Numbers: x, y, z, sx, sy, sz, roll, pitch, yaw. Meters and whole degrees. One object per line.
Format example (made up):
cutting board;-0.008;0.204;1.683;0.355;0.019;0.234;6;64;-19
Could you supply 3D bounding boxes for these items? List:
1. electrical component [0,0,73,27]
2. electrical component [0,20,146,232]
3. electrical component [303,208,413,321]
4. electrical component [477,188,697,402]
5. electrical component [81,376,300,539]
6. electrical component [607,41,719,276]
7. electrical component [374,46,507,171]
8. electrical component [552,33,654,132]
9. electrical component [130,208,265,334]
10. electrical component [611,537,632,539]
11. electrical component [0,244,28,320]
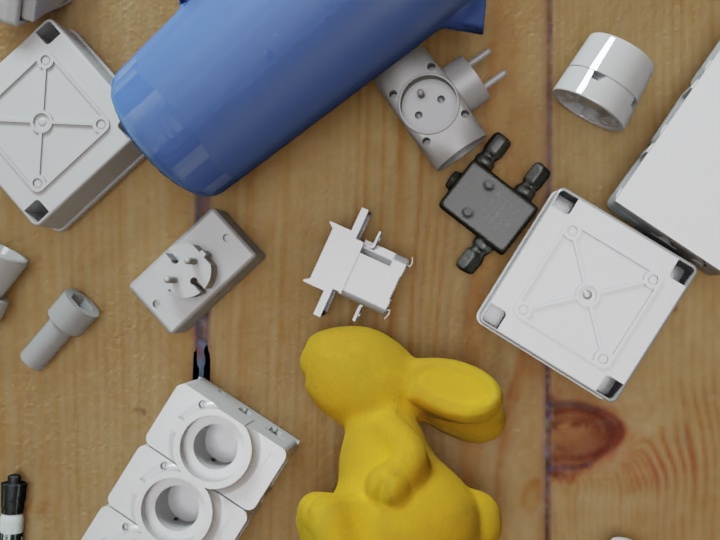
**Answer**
electrical component;-0.236;-0.218;0.763;0.061;0.096;0.061;22;121;7
electrical component;-0.218;-0.102;0.774;0.109;0.056;0.108;-42;85;4
electrical component;0.000;0.000;0.755;0.064;0.042;0.081;24;92;3
electrical component;0.152;0.017;0.730;0.109;0.056;0.108;32;92;6
electrical component;-0.123;0.163;0.755;0.089;0.062;0.150;32;93;6
electrical component;0.246;-0.081;0.719;0.089;0.062;0.150;35;93;6
electrical component;0.064;-0.123;0.749;0.079;0.044;0.077;-35;85;5
electrical component;0.167;-0.129;0.733;0.055;0.055;0.047;30;89;6
electrical component;-0.118;0.001;0.751;0.083;0.076;0.047;-43;85;4
electrical component;0.177;0.217;0.731;0.048;0.048;0.062;34;99;6
electrical component;-0.274;0.009;0.784;0.045;0.045;0.055;27;92;6
